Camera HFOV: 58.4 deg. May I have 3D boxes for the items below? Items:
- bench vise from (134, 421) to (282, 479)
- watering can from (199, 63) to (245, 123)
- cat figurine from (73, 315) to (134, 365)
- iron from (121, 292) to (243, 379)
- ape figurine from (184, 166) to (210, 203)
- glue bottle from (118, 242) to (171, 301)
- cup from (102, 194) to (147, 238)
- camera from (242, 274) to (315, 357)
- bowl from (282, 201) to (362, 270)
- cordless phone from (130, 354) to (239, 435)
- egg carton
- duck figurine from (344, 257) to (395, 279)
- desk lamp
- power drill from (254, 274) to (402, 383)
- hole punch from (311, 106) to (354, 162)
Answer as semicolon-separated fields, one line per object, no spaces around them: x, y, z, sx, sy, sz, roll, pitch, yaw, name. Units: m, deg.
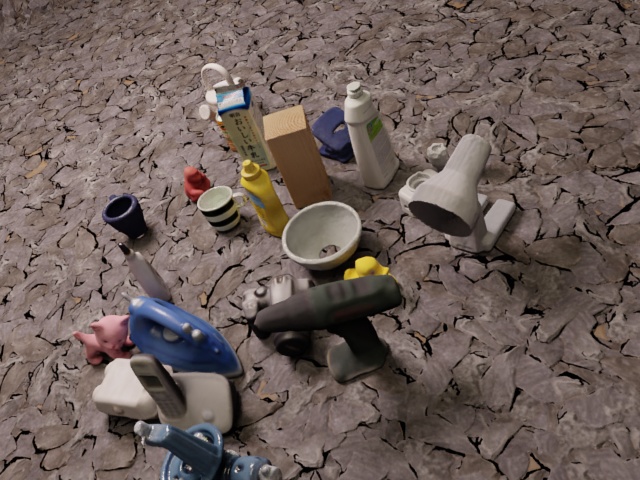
-0.165;0.318;0.853;0.207;0.220;0.121;-14;46;9;bench vise
-0.256;-0.381;1.534;0.100;0.194;0.173;-7;48;15;watering can
-0.428;0.191;1.140;0.127;0.118;0.067;-8;48;14;cat figurine
-0.265;0.172;1.077;0.257;0.142;0.119;16;57;32;iron
-0.305;-0.141;1.409;0.076;0.092;0.078;4;52;24;ape figurine
-0.372;0.061;1.196;0.037;0.173;0.078;-31;46;-7;glue bottle
-0.471;-0.056;1.394;0.092;0.095;0.117;-37;47;-13;cup
-0.073;0.142;1.059;0.143;0.101;0.136;-15;46;8;camera
0.011;0.004;1.169;0.167;0.075;0.167;-11;47;12;bowl
-0.227;0.251;0.961;0.147;0.185;0.094;-7;48;16;cordless phone
-0.345;0.278;1.064;0.150;0.070;0.107;0;50;21;egg carton
0.090;0.065;1.076;0.104;0.086;0.077;9;54;28;duck figurine
0.262;-0.072;1.044;0.117;0.214;0.203;20;59;34;desk lamp
0.031;0.145;0.941;0.229;0.209;0.075;-23;46;1;power drill
0.048;-0.257;1.378;0.100;0.091;0.109;24;62;36;hole punch
